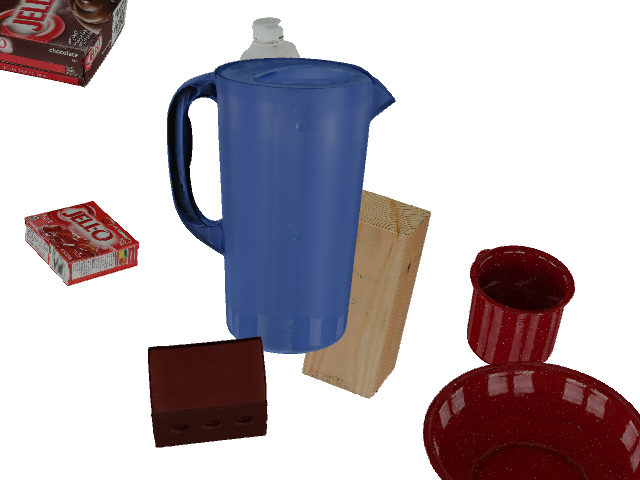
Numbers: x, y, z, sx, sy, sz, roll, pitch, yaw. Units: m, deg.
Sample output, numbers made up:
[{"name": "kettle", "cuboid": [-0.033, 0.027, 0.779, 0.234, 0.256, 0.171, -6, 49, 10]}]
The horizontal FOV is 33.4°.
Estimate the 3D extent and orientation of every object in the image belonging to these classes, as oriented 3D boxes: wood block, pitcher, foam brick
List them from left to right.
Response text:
[{"name": "foam brick", "cuboid": [-0.076, 0.103, 0.722, 0.078, 0.051, 0.053, -5, -36, -8]}, {"name": "pitcher", "cuboid": [-0.036, -0.032, 0.914, 0.149, 0.243, 0.144, 20, 26, 40]}, {"name": "wood block", "cuboid": [0.052, 0.060, 1.213, 0.090, 0.206, 0.090, 19, 24, 17]}]

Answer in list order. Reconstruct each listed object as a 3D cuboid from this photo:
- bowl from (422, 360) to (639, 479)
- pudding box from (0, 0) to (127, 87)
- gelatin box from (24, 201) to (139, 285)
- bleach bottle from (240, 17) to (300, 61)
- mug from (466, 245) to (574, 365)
[{"name": "bowl", "cuboid": [0.153, 0.159, 0.766, 0.162, 0.055, 0.162, -1, 36, 0]}, {"name": "pudding box", "cuboid": [-0.208, -0.168, 0.831, 0.090, 0.039, 0.113, 12, 36, 1]}, {"name": "gelatin box", "cuboid": [-0.223, 0.000, 0.995, 0.073, 0.030, 0.089, -17, 40, -36]}, {"name": "bleach bottle", "cuboid": [-0.055, -0.107, 1.133, 0.068, 0.251, 0.102, 17, 32, 35]}, {"name": "mug", "cuboid": [0.173, 0.057, 0.983, 0.093, 0.081, 0.117, -15, 43, -20]}]
